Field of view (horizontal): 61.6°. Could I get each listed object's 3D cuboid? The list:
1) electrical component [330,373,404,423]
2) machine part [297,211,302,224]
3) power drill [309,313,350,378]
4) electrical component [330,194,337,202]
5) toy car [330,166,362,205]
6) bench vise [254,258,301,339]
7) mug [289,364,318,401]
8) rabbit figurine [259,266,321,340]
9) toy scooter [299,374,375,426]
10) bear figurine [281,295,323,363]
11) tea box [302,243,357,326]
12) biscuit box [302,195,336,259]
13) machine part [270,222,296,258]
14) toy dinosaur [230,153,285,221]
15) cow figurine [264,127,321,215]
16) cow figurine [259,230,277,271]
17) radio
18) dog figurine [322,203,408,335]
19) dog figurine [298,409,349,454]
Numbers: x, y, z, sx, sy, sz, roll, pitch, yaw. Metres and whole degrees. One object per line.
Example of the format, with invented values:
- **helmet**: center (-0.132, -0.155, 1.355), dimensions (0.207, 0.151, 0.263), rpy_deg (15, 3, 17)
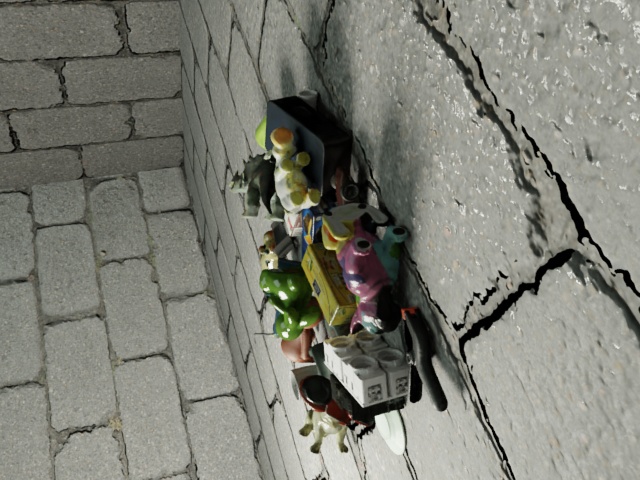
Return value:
- **electrical component**: center (0.086, 0.291, 1.058), dimensions (0.134, 0.115, 0.058), rpy_deg (-149, 53, -63)
- **machine part**: center (-0.057, -0.149, 1.294), dimensions (0.079, 0.079, 0.243), rpy_deg (-171, 71, -70)
- **power drill**: center (0.036, 0.229, 1.243), dimensions (0.232, 0.086, 0.207), rpy_deg (66, 149, 28)
- **electrical component**: center (-0.006, -0.103, 1.219), dimensions (0.119, 0.048, 0.074), rpy_deg (154, 106, -69)
- **toy car**: center (0.060, -0.045, 1.050), dimensions (0.089, 0.053, 0.201), rpy_deg (-117, 19, -66)
- **bench vise**: center (-0.099, 0.165, 1.485), dimensions (0.224, 0.129, 0.240), rpy_deg (-139, 59, -72)
- **mug**: center (-0.017, 0.377, 1.414), dimensions (0.081, 0.107, 0.109), rpy_deg (-125, 26, -54)
- **rabbit figurine**: center (-0.060, 0.154, 1.253), dimensions (0.159, 0.121, 0.170), rpy_deg (12, 104, 62)
- **toy scooter**: center (0.035, 0.371, 1.219), dimensions (0.075, 0.184, 0.135), rpy_deg (-61, -8, -21)
- **bear figurine**: center (-0.026, 0.218, 1.382), dimensions (0.120, 0.132, 0.195), rpy_deg (46, 123, 43)
- **tea box**: center (0.038, 0.084, 1.101), dimensions (0.068, 0.098, 0.170), rpy_deg (110, 147, -40)
- **biscuit box**: center (-0.002, -0.004, 1.169), dimensions (0.202, 0.059, 0.063), rpy_deg (92, 154, -45)
- **machine part**: center (-0.111, -0.006, 1.553), dimensions (0.084, 0.039, 0.139), rpy_deg (-48, 40, 27)
- **toy dinosaur**: center (-0.141, -0.146, 1.412), dimensions (0.405, 0.131, 0.192), rpy_deg (-175, 88, -71)
- **cow figurine**: center (-0.064, -0.136, 1.076), dimensions (0.098, 0.068, 0.167), rpy_deg (-25, 81, 62)
- **cow figurine**: center (-0.148, 0.061, 1.657), dimensions (0.127, 0.085, 0.194), rpy_deg (-124, 32, -62)
- **radio**: center (-0.029, -0.201, 1.124), dimensions (0.230, 0.073, 0.131), rpy_deg (43, 141, 37)
- **dog figurine**: center (0.079, 0.064, 0.965), dimensions (0.192, 0.108, 0.219), rpy_deg (41, 142, 45)
- **dog figurine**: center (0.023, 0.420, 1.368), dimensions (0.172, 0.121, 0.190), rpy_deg (29, 114, 61)
